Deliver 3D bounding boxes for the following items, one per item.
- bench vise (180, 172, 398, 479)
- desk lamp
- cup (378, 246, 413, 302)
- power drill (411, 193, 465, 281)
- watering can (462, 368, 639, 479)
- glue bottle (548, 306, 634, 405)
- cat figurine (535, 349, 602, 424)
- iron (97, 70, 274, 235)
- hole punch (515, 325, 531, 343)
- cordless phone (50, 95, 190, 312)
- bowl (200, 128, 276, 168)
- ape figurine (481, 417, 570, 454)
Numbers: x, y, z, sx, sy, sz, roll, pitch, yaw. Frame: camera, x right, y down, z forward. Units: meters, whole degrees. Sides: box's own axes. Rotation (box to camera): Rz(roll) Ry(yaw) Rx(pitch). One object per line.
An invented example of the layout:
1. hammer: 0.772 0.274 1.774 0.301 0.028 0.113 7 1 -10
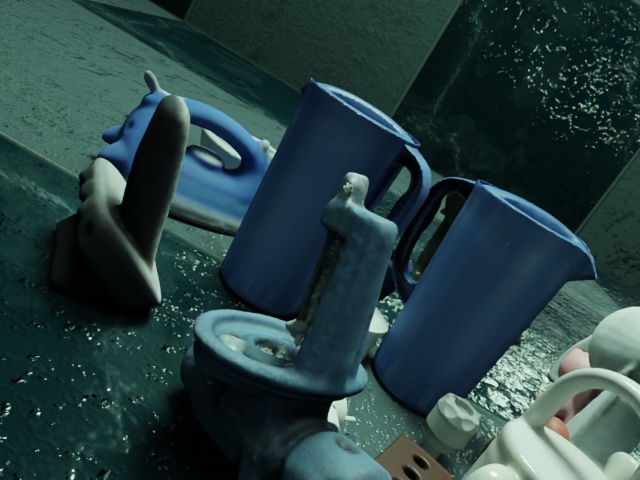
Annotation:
1. bench vise: 0.007 0.081 0.362 0.206 0.219 0.122 41 20 28
2. desk lamp: 0.367 0.192 0.661 0.118 0.213 0.203 32 18 4
3. cup: 0.053 0.049 0.729 0.091 0.095 0.118 39 19 22
4. power drill: 0.201 -0.003 0.921 0.075 0.208 0.230 35 18 11
5. watering can: 0.170 0.177 0.414 0.100 0.194 0.173 42 21 32
6. glue bottle: 0.437 0.174 0.893 0.037 0.173 0.078 15 24 -41
7. cat figurine: 0.349 0.198 0.775 0.067 0.117 0.128 37 18 17
8. iron: -0.142 -0.103 0.741 0.259 0.141 0.118 22 20 -27
9. hole punch: 0.336 0.114 1.023 0.101 0.091 0.109 33 18 6
10. cordless phone: -0.155 -0.047 0.497 0.094 0.185 0.147 19 22 -35
11. bowl: -0.125 -0.117 0.916 0.168 0.074 0.167 28 18 -10
12. ape figurine: 0.202 0.208 0.550 0.078 0.092 0.076 24 19 -20
